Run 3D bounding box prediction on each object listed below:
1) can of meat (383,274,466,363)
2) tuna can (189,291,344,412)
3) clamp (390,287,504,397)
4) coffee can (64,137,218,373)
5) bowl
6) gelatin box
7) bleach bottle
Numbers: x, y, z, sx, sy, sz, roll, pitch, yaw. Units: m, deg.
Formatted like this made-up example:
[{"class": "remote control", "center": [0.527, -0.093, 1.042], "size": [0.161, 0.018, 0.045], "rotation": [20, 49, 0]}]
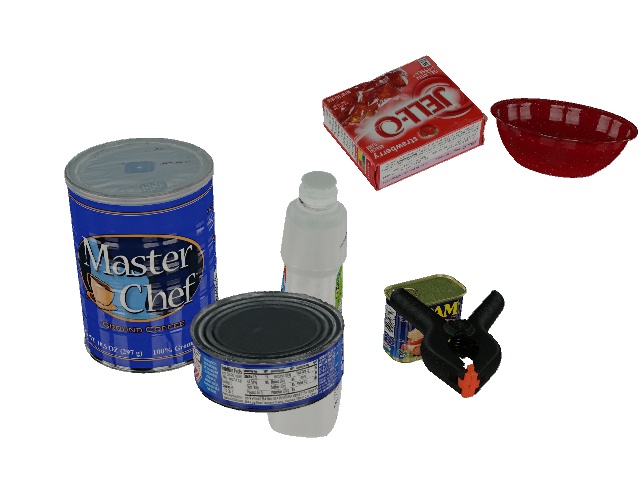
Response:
[{"class": "can of meat", "center": [0.128, 0.098, 1.332], "size": [0.101, 0.084, 0.058], "rotation": [-12, 30, -26]}, {"class": "tuna can", "center": [-0.029, 0.061, 0.597], "size": [0.086, 0.034, 0.086], "rotation": [-1, 22, 0]}, {"class": "clamp", "center": [0.146, 0.095, 1.073], "size": [0.120, 0.039, 0.171], "rotation": [-8, 32, -8]}, {"class": "coffee can", "center": [-0.126, 0.009, 0.772], "size": [0.103, 0.140, 0.103], "rotation": [0, 28, 0]}, {"class": "bowl", "center": [0.265, -0.110, 1.183], "size": [0.162, 0.055, 0.162], "rotation": [5, 23, -2]}, {"class": "gelatin box", "center": [0.057, -0.082, 0.727], "size": [0.089, 0.073, 0.030], "rotation": [-25, -36, -15]}, {"class": "bleach bottle", "center": [-0.008, 0.050, 0.926], "size": [0.068, 0.251, 0.102], "rotation": [5, 35, 1]}]
